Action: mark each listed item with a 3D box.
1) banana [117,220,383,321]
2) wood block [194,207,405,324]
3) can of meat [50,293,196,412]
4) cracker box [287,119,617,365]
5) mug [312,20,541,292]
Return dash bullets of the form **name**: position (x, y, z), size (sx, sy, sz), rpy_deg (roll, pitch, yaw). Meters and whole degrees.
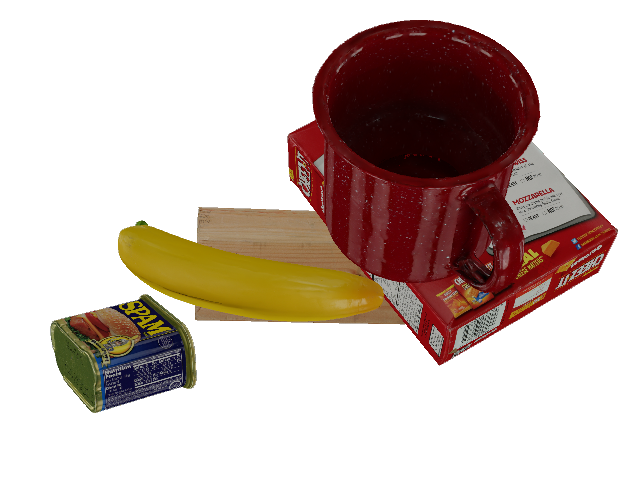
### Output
- **banana**: position (-0.060, 0.018, 0.675), size (0.198, 0.037, 0.069), rpy_deg (16, 34, 27)
- **wood block**: position (-0.020, 0.025, 1.055), size (0.206, 0.091, 0.090), rpy_deg (2, 20, -6)
- **can of meat**: position (-0.160, 0.090, 0.858), size (0.083, 0.057, 0.102), rpy_deg (-14, 25, -30)
- **cracker box**: position (0.098, -0.028, 0.846), size (0.164, 0.214, 0.072), rpy_deg (-28, -28, -19)
- **mug**: position (0.049, -0.026, 0.461), size (0.093, 0.117, 0.081), rpy_deg (-27, -31, -18)
